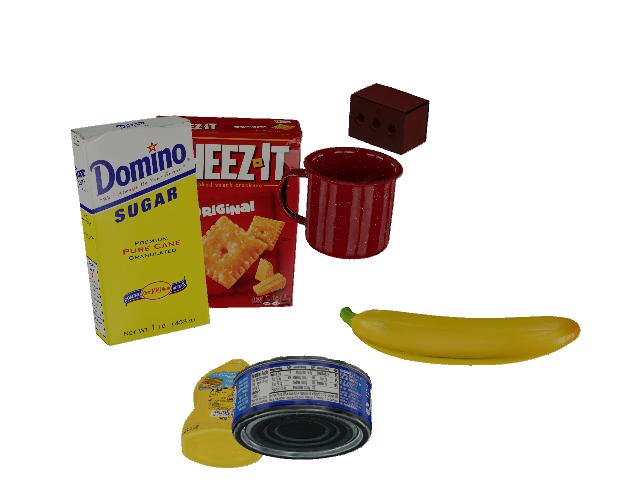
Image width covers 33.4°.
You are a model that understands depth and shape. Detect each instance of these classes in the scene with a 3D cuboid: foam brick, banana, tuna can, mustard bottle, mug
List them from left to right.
[{"bbox_3d":[-0.110,0.201,1.315,0.096,0.058,0.191,1,25,2],"label":"mustard bottle"},{"bbox_3d":[-0.011,0.103,0.644,0.086,0.034,0.086,0,-31,0],"label":"tuna can"},{"bbox_3d":[0.016,-0.036,1.011,0.117,0.081,0.093,8,26,7],"label":"mug"},{"bbox_3d":[0.077,-0.138,1.208,0.078,0.053,0.051,23,36,32],"label":"foam brick"},{"bbox_3d":[0.110,0.073,0.857,0.198,0.037,0.069,5,29,7],"label":"banana"}]

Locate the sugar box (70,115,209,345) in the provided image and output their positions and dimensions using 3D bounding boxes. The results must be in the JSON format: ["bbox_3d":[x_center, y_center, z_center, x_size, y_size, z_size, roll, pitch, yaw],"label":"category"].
[{"bbox_3d":[-0.147,-0.009,0.881,0.093,0.176,0.048,-12,19,-25],"label":"sugar box"}]

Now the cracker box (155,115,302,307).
[{"bbox_3d":[-0.108,-0.029,1.219,0.164,0.214,0.072,1,22,-8],"label":"cracker box"}]
